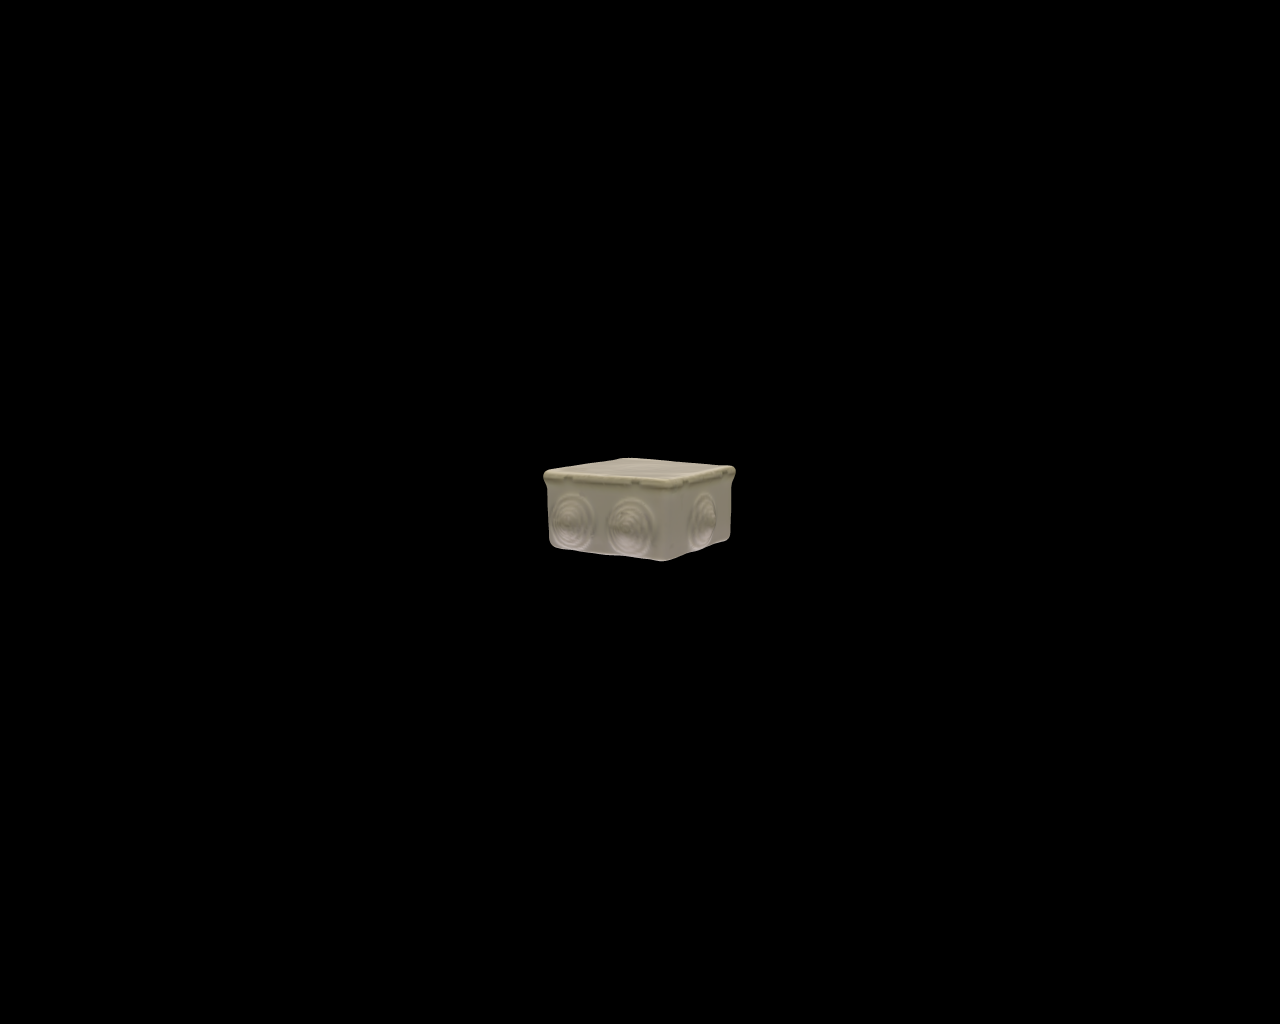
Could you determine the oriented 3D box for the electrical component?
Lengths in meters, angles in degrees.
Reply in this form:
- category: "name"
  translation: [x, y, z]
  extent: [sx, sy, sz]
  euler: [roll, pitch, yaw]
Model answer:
- category: "electrical component"
  translation: [0.001, -0.003, 0.650]
  extent: [0.100, 0.048, 0.100]
  euler: [6, 11, 32]
